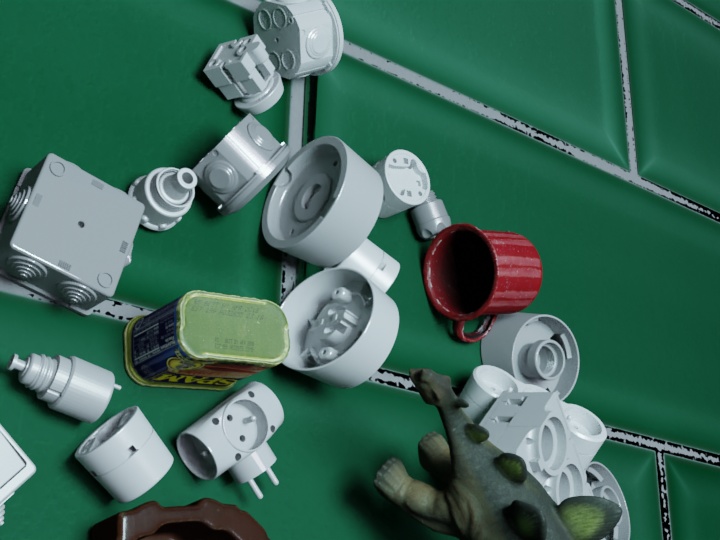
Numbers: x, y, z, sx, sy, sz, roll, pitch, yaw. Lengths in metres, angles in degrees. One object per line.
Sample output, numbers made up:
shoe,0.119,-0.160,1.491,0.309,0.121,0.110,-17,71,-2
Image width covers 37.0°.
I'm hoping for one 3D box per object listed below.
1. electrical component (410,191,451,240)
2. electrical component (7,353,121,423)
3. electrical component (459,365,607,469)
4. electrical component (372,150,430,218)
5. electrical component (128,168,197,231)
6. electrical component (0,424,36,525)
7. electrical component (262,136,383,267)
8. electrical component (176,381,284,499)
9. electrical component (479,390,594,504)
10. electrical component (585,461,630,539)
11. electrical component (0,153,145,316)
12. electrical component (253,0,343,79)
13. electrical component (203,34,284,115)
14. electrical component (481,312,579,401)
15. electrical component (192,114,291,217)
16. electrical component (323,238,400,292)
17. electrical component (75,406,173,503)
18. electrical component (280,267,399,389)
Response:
electrical component,0.065,-0.062,1.055,0.035,0.035,0.061,-14,80,-42
electrical component,-0.212,0.080,0.764,0.078,0.040,0.040,28,57,-28
electrical component,0.155,0.152,1.019,0.138,0.073,0.052,25,27,-1
electrical component,0.031,-0.080,1.025,0.055,0.047,0.055,16,63,-35
electrical component,-0.152,-0.062,0.856,0.048,0.062,0.048,16,62,-34
electrical component,-0.258,0.126,0.692,0.096,0.061,0.061,53,48,-10
electrical component,-0.027,-0.054,0.929,0.060,0.108,0.108,31,55,-35
electrical component,-0.091,0.139,0.837,0.077,0.044,0.079,-36,97,-42
electrical component,0.158,0.192,0.948,0.089,0.062,0.150,-45,120,-45
electrical component,0.220,0.239,1.057,0.099,0.064,0.099,32,45,-40
electrical component,-0.216,-0.027,0.797,0.100,0.048,0.099,31,56,-28
electrical component,-0.057,-0.215,0.986,0.051,0.080,0.080,-23,88,-37
electrical component,-0.099,-0.170,0.947,0.055,0.066,0.048,53,45,-37
electrical component,0.169,0.089,1.077,0.099,0.064,0.099,4,83,-33
electrical component,-0.100,-0.087,0.898,0.051,0.080,0.080,45,50,-10
electrical component,0.000,0.000,0.963,0.047,0.055,0.055,41,51,-15
electrical component,-0.167,0.133,0.771,0.047,0.055,0.055,55,48,-13
electrical component,-0.018,0.049,0.902,0.064,0.099,0.099,34,54,-32
